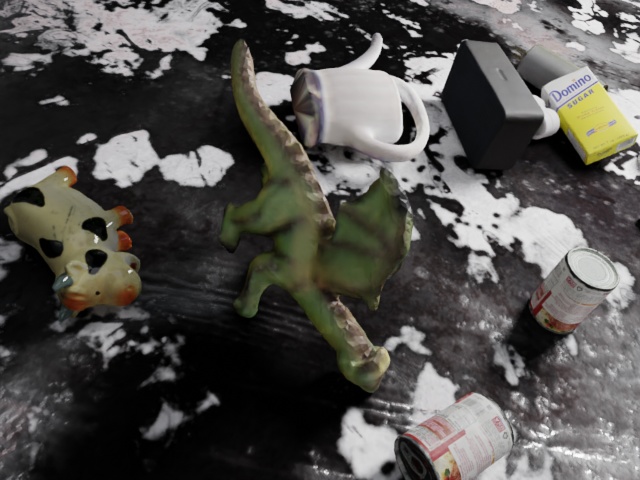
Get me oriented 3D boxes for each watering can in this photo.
[{"bbox_3d":[0.057,-0.255,0.883,0.224,0.101,0.356,-2,50,-14],"label":"watering can"}]

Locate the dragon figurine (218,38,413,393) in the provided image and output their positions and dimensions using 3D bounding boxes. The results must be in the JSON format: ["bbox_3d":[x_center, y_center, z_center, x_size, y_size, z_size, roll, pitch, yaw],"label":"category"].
[{"bbox_3d":[0.002,-0.028,0.551,0.242,0.407,0.123,1,14,43],"label":"dragon figurine"}]
